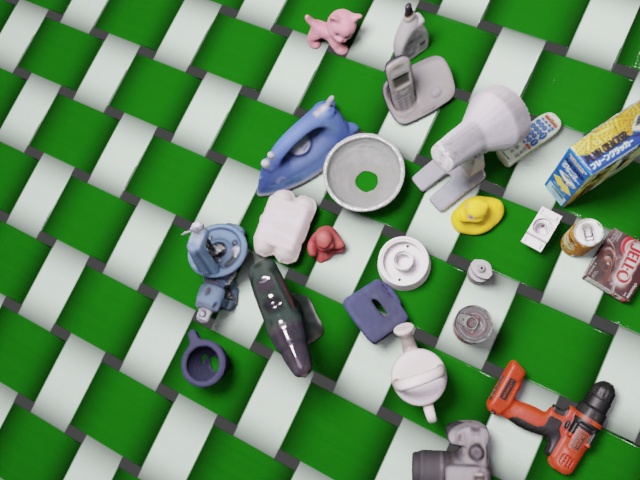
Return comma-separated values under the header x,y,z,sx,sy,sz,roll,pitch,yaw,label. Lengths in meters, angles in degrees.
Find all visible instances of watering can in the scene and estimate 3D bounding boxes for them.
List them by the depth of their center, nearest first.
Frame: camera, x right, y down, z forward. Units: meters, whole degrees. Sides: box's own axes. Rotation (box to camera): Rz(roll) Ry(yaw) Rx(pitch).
x,y,z,sx,sy,sz,roll,pitch,yaw,label
0.173,0.239,1.028,0.101,0.194,0.172,-39,75,1,watering can

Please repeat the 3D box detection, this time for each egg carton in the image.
x,y,z,sx,sy,sz,roll,pitch,yaw,label
-0.074,-0.028,1.192,0.107,0.069,0.150,18,82,13,egg carton

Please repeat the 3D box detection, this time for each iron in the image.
x,y,z,sx,sy,sz,roll,pitch,yaw,label
-0.048,-0.193,1.184,0.258,0.141,0.118,-42,75,0,iron

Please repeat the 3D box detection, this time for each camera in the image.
x,y,z,sx,sy,sz,roll,pitch,yaw,label
0.235,0.402,1.032,0.136,0.101,0.143,0,78,10,camera

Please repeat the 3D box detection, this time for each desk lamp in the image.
x,y,z,sx,sy,sz,roll,pitch,yaw,label
0.281,-0.170,1.084,0.203,0.214,0.118,-40,74,0,desk lamp

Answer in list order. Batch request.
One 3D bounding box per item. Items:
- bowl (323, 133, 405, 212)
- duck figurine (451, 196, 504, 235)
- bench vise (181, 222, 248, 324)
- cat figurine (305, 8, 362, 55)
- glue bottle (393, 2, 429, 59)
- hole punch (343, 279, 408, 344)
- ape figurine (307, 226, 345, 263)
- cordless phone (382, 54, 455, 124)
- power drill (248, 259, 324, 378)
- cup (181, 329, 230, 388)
x,y,z,sx,sy,sz,roll,pitch,yaw,label
0.094,-0.130,1.181,0.167,0.075,0.167,-2,78,10,bowl
0.310,-0.056,1.121,0.104,0.086,0.077,-17,76,6,duck figurine
-0.203,0.053,1.120,0.121,0.220,0.207,-9,77,8,bench vise
0.028,-0.463,1.239,0.127,0.118,0.067,16,82,13,cat figurine
0.185,-0.432,1.176,0.078,0.173,0.037,-33,75,2,glue bottle
0.109,0.136,1.114,0.101,0.091,0.108,-38,75,1,hole punch
0.011,0.004,1.158,0.077,0.092,0.076,8,80,12,ape figurine
0.195,-0.324,1.146,0.147,0.185,0.094,-31,75,3,cordless phone
-0.056,0.150,1.079,0.075,0.208,0.229,-29,75,3,power drill
-0.225,0.236,1.150,0.091,0.095,0.117,-28,75,4,cup
